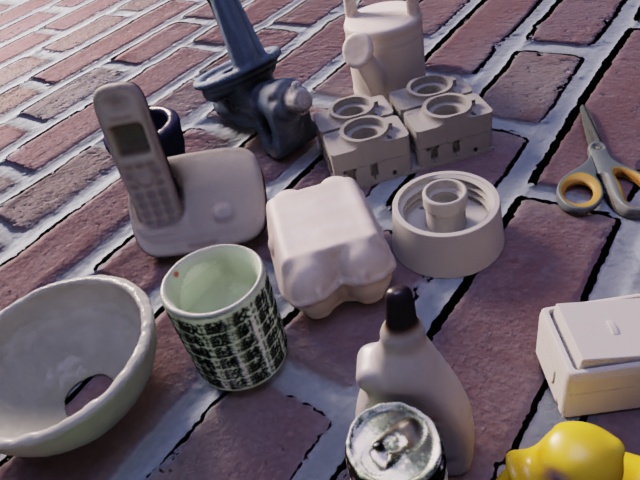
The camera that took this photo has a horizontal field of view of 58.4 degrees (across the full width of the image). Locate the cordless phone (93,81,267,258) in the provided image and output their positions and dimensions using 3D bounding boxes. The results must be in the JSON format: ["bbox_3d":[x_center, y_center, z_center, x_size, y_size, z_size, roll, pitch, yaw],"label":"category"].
[{"bbox_3d":[-0.138,-0.076,0.580,0.147,0.185,0.094,-11,41,3],"label":"cordless phone"}]

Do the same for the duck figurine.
[{"bbox_3d":[0.154,0.139,0.332,0.104,0.086,0.077,-7,41,8],"label":"duck figurine"}]

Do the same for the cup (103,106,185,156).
[{"bbox_3d":[-0.211,-0.104,0.701,0.117,0.095,0.092,22,52,34],"label":"cup"}]

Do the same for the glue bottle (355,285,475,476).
[{"bbox_3d":[0.054,0.089,0.349,0.078,0.173,0.037,-5,41,10],"label":"glue bottle"}]

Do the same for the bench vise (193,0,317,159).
[{"bbox_3d":[-0.079,-0.225,0.706,0.206,0.220,0.122,16,49,30],"label":"bench vise"}]

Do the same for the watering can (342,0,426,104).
[{"bbox_3d":[0.080,-0.262,0.722,0.100,0.194,0.173,-7,41,8],"label":"watering can"}]

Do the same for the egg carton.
[{"bbox_3d":[0.005,0.002,0.541,0.107,0.069,0.150,-17,41,-3],"label":"egg carton"}]

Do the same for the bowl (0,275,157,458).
[{"bbox_3d":[-0.205,0.111,0.471,0.167,0.075,0.167,-8,41,7],"label":"bowl"}]
